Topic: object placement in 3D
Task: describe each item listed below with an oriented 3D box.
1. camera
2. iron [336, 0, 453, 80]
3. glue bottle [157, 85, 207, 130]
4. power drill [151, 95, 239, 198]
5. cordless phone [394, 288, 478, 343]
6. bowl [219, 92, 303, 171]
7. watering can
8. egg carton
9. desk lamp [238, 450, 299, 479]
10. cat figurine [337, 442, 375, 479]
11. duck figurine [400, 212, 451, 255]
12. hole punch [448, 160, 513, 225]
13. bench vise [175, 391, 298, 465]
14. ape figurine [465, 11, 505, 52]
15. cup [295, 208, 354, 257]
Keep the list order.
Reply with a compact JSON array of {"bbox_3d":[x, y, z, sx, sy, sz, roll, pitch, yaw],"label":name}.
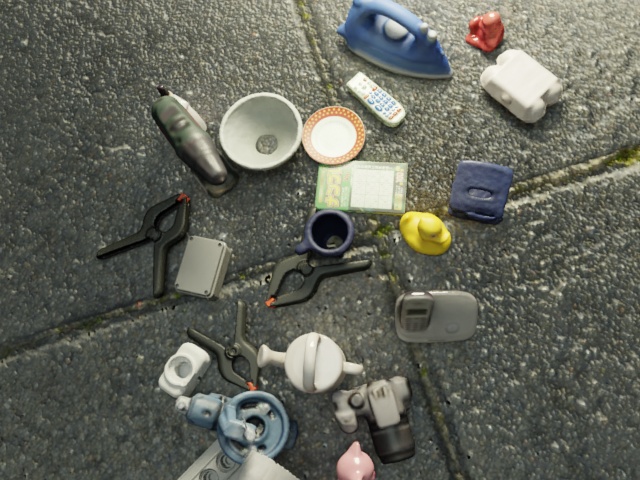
[{"bbox_3d":[0.100,0.313,0.982,0.143,0.101,0.137,-16,74,1],"label":"camera"},{"bbox_3d":[0.161,-0.424,1.157,0.258,0.141,0.119,30,80,13],"label":"iron"},{"bbox_3d":[-0.285,-0.259,1.138,0.078,0.173,0.037,15,77,10],"label":"glue bottle"},{"bbox_3d":[-0.225,-0.161,1.087,0.075,0.208,0.229,-39,75,-5],"label":"power drill"},{"bbox_3d":[0.201,0.122,0.981,0.147,0.185,0.094,-5,74,4],"label":"cordless phone"},{"bbox_3d":[-0.113,-0.208,1.159,0.167,0.075,0.167,-1,75,5],"label":"bowl"},{"bbox_3d":[-0.017,0.211,0.973,0.173,0.194,0.101,-15,74,1],"label":"watering can"},{"bbox_3d":[0.398,-0.306,1.139,0.107,0.069,0.150,-44,75,-7],"label":"egg carton"},{"bbox_3d":[-0.099,0.440,0.908,0.117,0.214,0.203,30,80,13],"label":"desk lamp"},{"bbox_3d":[0.049,0.404,0.954,0.067,0.118,0.128,30,80,13],"label":"cat figurine"},{"bbox_3d":[0.199,-0.021,1.072,0.104,0.086,0.077,34,80,13],"label":"duck figurine"},{"bbox_3d":[0.302,-0.089,1.078,0.108,0.091,0.101,12,76,9],"label":"hole punch"},{"bbox_3d":[-0.149,0.313,0.945,0.207,0.220,0.121,-3,74,5],"label":"bench vise"},{"bbox_3d":[0.343,-0.432,1.167,0.076,0.092,0.078,-12,74,3],"label":"ape figurine"},{"bbox_3d":[0.010,0.004,1.079,0.118,0.095,0.091,-31,74,-3],"label":"cup"}]
